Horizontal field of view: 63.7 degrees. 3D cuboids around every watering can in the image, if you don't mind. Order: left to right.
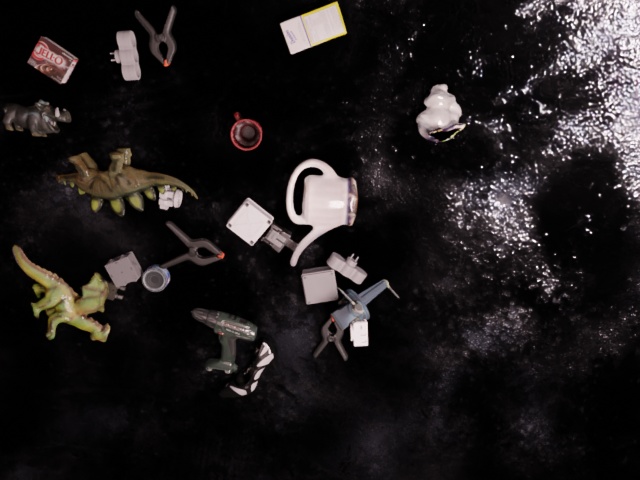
[{"bbox_3d":[0.005,-0.082,1.621,0.224,0.105,0.343,2,105,-2],"label":"watering can"}]

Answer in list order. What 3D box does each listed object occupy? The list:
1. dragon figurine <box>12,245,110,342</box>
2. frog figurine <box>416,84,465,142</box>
[{"bbox_3d":[-0.813,0.173,1.686,0.243,0.123,0.405,-18,107,-5],"label":"dragon figurine"},{"bbox_3d":[0.357,-0.384,1.563,0.137,0.121,0.162,-18,70,12],"label":"frog figurine"}]
